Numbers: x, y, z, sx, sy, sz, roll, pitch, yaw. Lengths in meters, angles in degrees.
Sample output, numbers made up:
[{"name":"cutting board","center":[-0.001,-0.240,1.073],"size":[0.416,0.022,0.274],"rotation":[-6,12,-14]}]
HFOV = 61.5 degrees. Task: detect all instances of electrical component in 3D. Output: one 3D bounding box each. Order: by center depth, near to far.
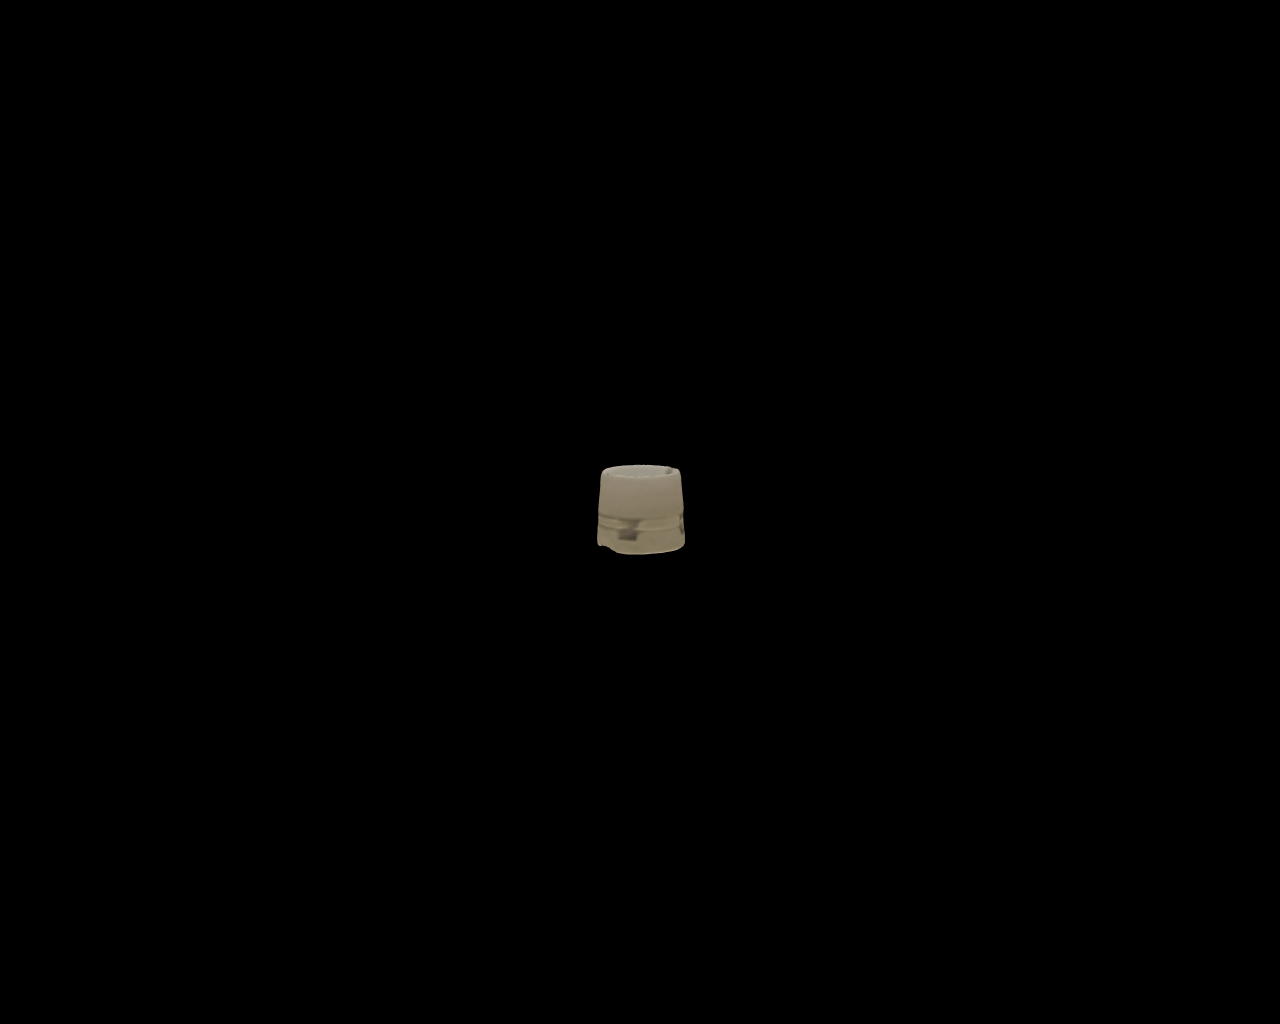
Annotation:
[{"name":"electrical component","center":[0.001,-0.003,0.650],"size":[0.055,0.047,0.055],"rotation":[0,11,0]}]
